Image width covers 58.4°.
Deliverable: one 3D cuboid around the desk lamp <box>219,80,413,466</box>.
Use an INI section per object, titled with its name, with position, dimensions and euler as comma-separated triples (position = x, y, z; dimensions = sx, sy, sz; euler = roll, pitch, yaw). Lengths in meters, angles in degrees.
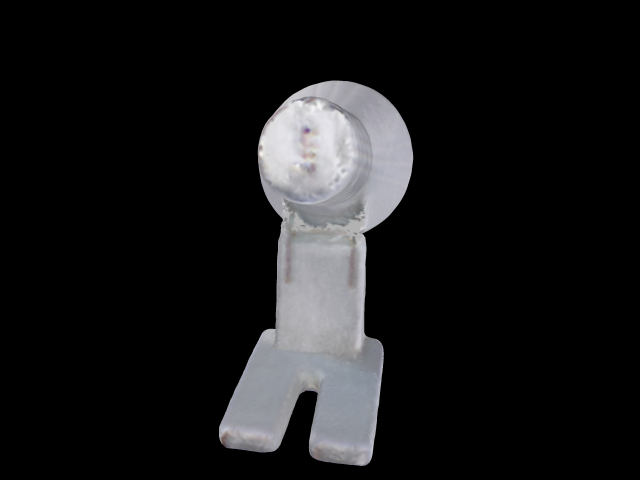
[desk lamp]
position = 0.004, 0.001, 0.400
dimensions = 0.118, 0.214, 0.203
euler = 3, 22, 7
